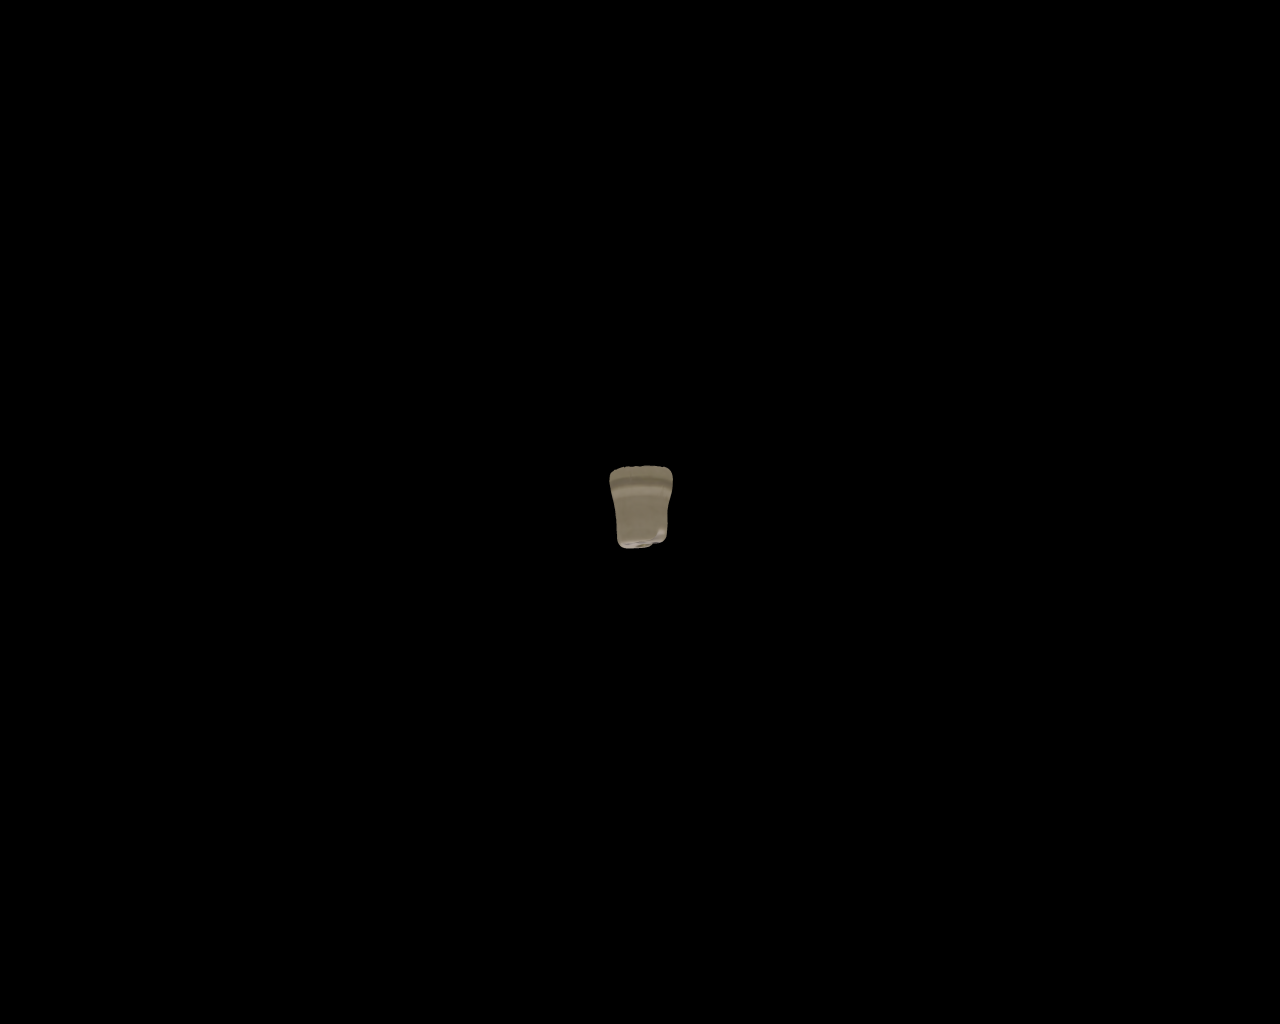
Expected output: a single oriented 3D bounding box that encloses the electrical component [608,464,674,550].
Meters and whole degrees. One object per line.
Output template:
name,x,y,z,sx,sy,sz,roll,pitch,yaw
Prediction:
electrical component,0.001,-0.003,0.650,0.040,0.046,0.040,0,-11,0
